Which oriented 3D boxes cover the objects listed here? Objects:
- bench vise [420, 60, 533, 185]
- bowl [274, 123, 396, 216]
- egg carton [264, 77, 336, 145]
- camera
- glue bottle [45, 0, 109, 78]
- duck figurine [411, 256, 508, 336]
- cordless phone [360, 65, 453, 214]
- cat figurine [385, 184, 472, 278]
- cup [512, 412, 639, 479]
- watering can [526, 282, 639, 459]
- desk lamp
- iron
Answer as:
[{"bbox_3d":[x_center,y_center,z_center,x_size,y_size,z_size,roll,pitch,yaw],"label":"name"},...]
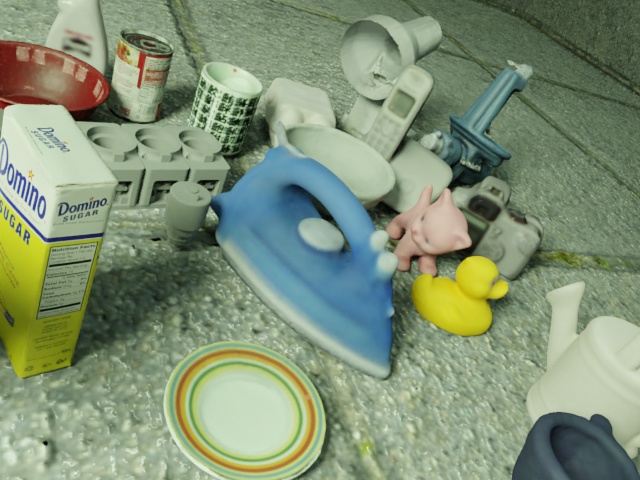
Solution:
[{"bbox_3d":[0.249,-0.170,0.898,0.121,0.219,0.208,35,34,15],"label":"bench vise"},{"bbox_3d":[0.010,-0.081,0.750,0.168,0.074,0.167,17,34,-12],"label":"bowl"},{"bbox_3d":[-0.033,-0.191,0.879,0.107,0.069,0.150,12,35,-19],"label":"egg carton"},{"bbox_3d":[0.250,-0.037,0.822,0.143,0.101,0.137,32,34,10],"label":"camera"},{"bbox_3d":[-0.303,-0.277,0.727,0.078,0.173,0.037,7,37,-25],"label":"glue bottle"},{"bbox_3d":[0.163,0.054,0.652,0.105,0.086,0.077,19,33,-9],"label":"duck figurine"},{"bbox_3d":[0.129,-0.135,0.803,0.147,0.185,0.094,36,35,16],"label":"cordless phone"},{"bbox_3d":[0.138,-0.019,0.708,0.067,0.117,0.127,15,34,-14],"label":"cat figurine"},{"bbox_3d":[0.197,0.196,0.468,0.091,0.095,0.118,38,35,19],"label":"cup"},{"bbox_3d":[0.287,0.115,0.549,0.172,0.194,0.101,36,34,16],"label":"watering can"},{"bbox_3d":[0.112,-0.265,0.947,0.117,0.213,0.204,39,35,20],"label":"desk lamp"},{"bbox_3d":[0.005,0.002,0.570,0.119,0.141,0.257,-16,51,-45],"label":"iron"}]
